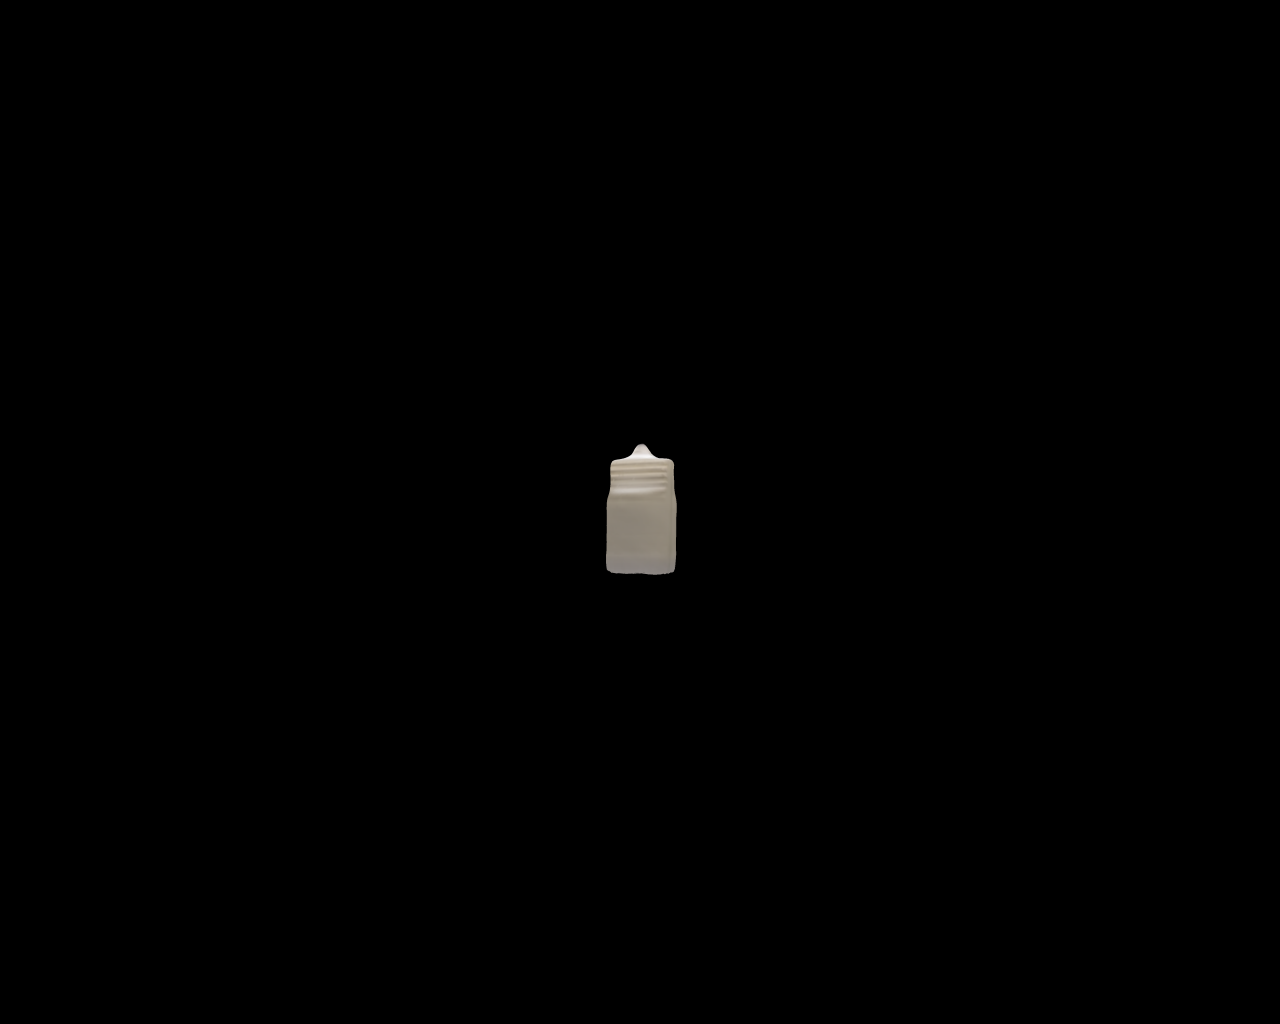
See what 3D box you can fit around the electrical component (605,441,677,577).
[{"bbox_3d":[0.001,-0.003,0.650,0.043,0.081,0.043,0,0,0],"label":"electrical component"}]
